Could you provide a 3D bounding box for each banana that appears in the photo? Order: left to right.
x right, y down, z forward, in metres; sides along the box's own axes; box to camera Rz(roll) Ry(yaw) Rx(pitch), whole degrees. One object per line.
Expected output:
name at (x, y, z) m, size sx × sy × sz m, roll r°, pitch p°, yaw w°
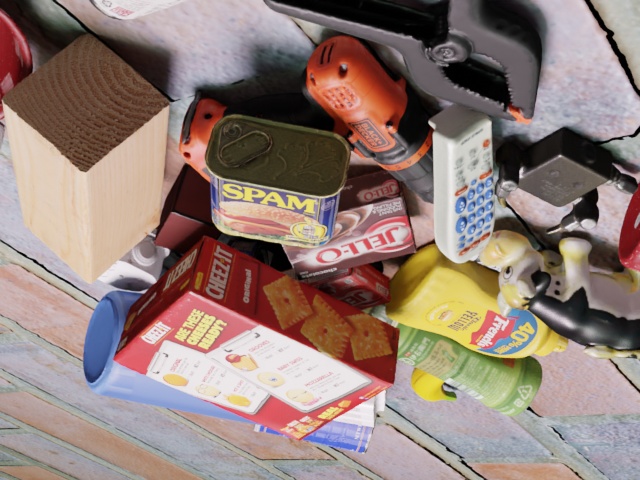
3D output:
banana at (0.145, 0.152, 1.242) m, size 0.069 × 0.037 × 0.198 m, roll -10°, pitch 158°, yaw -11°

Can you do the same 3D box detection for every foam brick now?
foam brick at (-0.116, -0.024, 0.982) m, size 0.051 × 0.053 × 0.078 m, roll 19°, pitch 153°, yaw -14°

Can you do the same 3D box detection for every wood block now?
wood block at (-0.188, -0.060, 0.872) m, size 0.090 × 0.090 × 0.206 m, roll 41°, pitch 155°, yaw 9°

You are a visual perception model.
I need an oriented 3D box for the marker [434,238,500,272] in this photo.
marker at (0.160, 0.017, 0.987) m, size 0.121 × 0.020 × 0.020 m, roll 20°, pitch 152°, yaw -17°

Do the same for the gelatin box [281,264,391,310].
gelatin box at (0.012, 0.047, 1.017) m, size 0.089 × 0.030 × 0.073 m, roll -17°, pitch 149°, yaw 28°

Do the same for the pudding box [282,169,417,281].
pudding box at (0.022, -0.012, 0.927) m, size 0.113 × 0.039 × 0.090 m, roll -12°, pitch 145°, yaw 7°

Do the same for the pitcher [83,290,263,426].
pitcher at (-0.127, 0.126, 1.147) m, size 0.242 × 0.145 × 0.149 m, roll 13°, pitch 128°, yaw -29°

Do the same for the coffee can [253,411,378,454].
coffee can at (-0.003, 0.199, 1.314) m, size 0.140 × 0.102 × 0.103 m, roll 12°, pitch 153°, yaw -2°

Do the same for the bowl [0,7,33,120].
bowl at (-0.293, -0.147, 0.781) m, size 0.162 × 0.055 × 0.162 m, roll -7°, pitch 144°, yaw -6°

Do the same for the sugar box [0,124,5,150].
sugar box at (-0.339, -0.101, 0.880) m, size 0.048 × 0.093 × 0.176 m, roll -4°, pitch 150°, yaw 28°

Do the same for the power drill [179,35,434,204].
power drill at (-0.001, -0.075, 0.835) m, size 0.188 × 0.057 × 0.184 m, roll -11°, pitch 142°, yaw 33°

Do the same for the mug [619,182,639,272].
mug at (0.282, -0.009, 0.827) m, size 0.081 × 0.093 × 0.117 m, roll 17°, pitch -170°, yaw 1°

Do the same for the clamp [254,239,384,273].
clamp at (-0.007, 0.001, 1.005) m, size 0.120 × 0.039 × 0.171 m, roll -9°, pitch 149°, yaw 5°

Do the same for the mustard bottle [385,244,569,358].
mustard bottle at (0.165, 0.071, 1.043) m, size 0.191 × 0.058 × 0.096 m, roll 23°, pitch 134°, yaw -23°

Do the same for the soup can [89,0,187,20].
soup can at (-0.093, -0.179, 0.655) m, size 0.102 × 0.068 × 0.068 m, roll -8°, pitch 147°, yaw 35°

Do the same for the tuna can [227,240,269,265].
tuna can at (-0.076, 0.044, 1.061) m, size 0.034 × 0.086 × 0.086 m, roll 5°, pitch 153°, yaw 10°

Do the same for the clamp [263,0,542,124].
clamp at (0.088, -0.140, 0.689) m, size 0.209 × 0.036 × 0.165 m, roll 29°, pitch 149°, yaw -34°

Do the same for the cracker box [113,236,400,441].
cracker box at (-0.059, 0.097, 0.995) m, size 0.213 × 0.072 × 0.164 m, roll 27°, pitch 140°, yaw -21°

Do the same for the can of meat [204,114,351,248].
can of meat at (-0.032, -0.041, 0.790) m, size 0.102 × 0.057 × 0.084 m, roll 11°, pitch 151°, yaw 2°
